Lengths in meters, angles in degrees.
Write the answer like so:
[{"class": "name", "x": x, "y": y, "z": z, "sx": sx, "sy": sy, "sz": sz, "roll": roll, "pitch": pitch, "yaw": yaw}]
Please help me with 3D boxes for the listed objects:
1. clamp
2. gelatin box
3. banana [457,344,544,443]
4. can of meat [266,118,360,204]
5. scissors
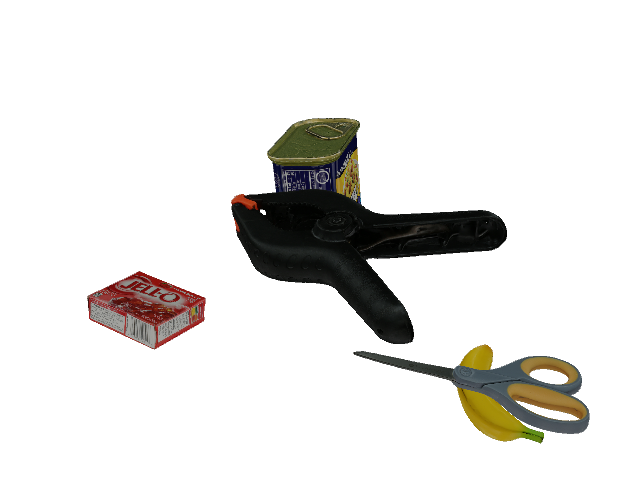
[{"class": "clamp", "x": 0.012, "y": 0.009, "z": 0.632, "sx": 0.172, "sy": 0.039, "sz": 0.120, "roll": 8, "pitch": 30, "yaw": 27}, {"class": "gelatin box", "x": -0.168, "y": 0.065, "z": 1.028, "sx": 0.089, "sy": 0.030, "sz": 0.073, "roll": 20, "pitch": 29, "yaw": 29}, {"class": "banana", "x": 0.192, "y": 0.178, "z": 1.236, "sx": 0.069, "sy": 0.037, "sz": 0.198, "roll": 10, "pitch": 24, "yaw": -15}, {"class": "can of meat", "x": -0.001, "y": -0.043, "z": 0.847, "sx": 0.057, "sy": 0.084, "sz": 0.102, "roll": 1, "pitch": 23, "yaw": 15}, {"class": "scissors", "x": 0.138, "y": 0.111, "z": 0.921, "sx": 0.202, "sy": 0.016, "sz": 0.096, "roll": 21, "pitch": 34, "yaw": 21}]
